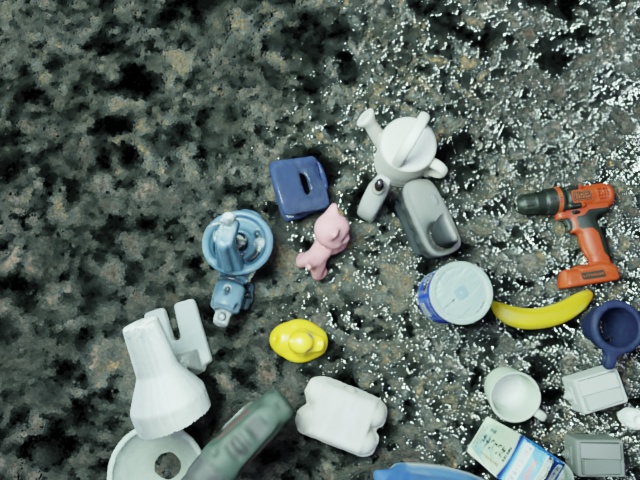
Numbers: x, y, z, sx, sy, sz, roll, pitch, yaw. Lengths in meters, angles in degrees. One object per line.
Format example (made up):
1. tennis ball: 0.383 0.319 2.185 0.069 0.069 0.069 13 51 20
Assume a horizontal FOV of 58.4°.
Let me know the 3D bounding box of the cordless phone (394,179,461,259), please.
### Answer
1. cordless phone: 0.196 -0.045 0.988 0.094 0.185 0.147 -26 82 -3

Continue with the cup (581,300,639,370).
1. cup: 0.499 0.166 1.002 0.091 0.095 0.118 12 82 2

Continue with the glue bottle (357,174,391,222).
1. glue bottle: 0.098 -0.082 1.000 0.037 0.173 0.078 28 83 5

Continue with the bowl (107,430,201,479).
1. bowl: -0.272 0.396 0.984 0.167 0.075 0.167 0 82 0

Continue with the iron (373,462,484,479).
1. iron: 0.216 0.445 0.941 0.258 0.141 0.119 3 82 1

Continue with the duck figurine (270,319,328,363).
1. duck figurine: -0.038 0.179 1.008 0.104 0.086 0.077 6 82 1

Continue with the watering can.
1. watering can: 0.144 -0.165 1.001 0.173 0.194 0.101 11 82 2

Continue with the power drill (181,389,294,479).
1. power drill: -0.135 0.333 0.925 0.230 0.208 0.075 -45 84 -5

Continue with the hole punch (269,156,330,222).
1. hole punch: -0.036 -0.099 1.045 0.101 0.091 0.108 -17 82 -2

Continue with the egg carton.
1. egg carton: 0.038 0.306 0.998 0.150 0.069 0.107 19 83 3

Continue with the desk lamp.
1. desk lamp: -0.252 0.204 0.941 0.118 0.213 0.203 -18 82 -2

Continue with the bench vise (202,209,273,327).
1. bench vise: -0.137 0.038 0.961 0.121 0.220 0.207 -7 82 0

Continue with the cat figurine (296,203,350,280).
1. cat figurine: 0.009 0.004 1.016 0.067 0.118 0.128 33 83 5
